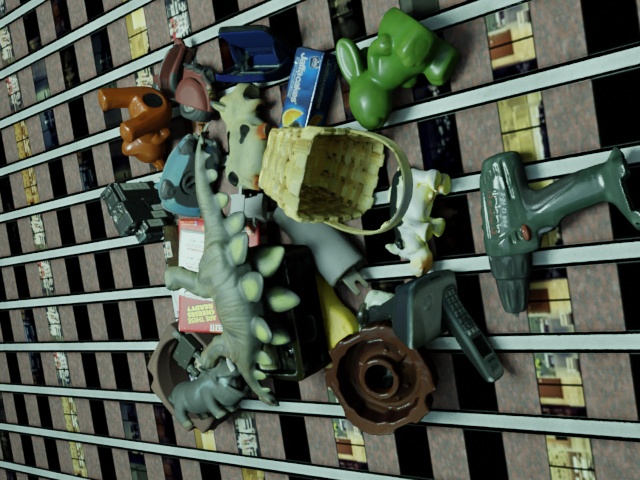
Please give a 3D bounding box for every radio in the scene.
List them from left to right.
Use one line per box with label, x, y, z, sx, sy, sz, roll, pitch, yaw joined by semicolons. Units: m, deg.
radio;-0.066;0.121;0.920;0.131;0.073;0.229;-3;101;42

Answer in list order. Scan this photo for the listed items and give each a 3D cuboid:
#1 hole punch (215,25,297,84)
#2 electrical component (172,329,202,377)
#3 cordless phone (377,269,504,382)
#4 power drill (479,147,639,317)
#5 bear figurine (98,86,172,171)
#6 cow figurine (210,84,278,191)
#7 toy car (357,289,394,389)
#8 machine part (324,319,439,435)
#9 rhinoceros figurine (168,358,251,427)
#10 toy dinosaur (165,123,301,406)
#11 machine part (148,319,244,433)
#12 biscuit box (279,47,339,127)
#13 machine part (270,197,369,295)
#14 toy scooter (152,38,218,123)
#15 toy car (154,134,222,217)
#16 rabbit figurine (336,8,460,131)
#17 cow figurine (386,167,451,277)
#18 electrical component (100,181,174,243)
hole punch;-0.109;-0.308;0.932;0.142;0.115;0.092;6;93;30
electrical component;-0.261;0.220;1.053;0.094;0.021;0.063;39;115;21
cordless phone;0.186;0.140;0.789;0.088;0.146;0.184;-46;69;35
power drill;0.324;-0.022;0.731;0.207;0.086;0.232;-17;84;40
bear figurine;-0.365;-0.214;1.072;0.120;0.132;0.196;55;143;8
cow figurine;-0.137;-0.191;0.989;0.127;0.085;0.194;9;102;24
toy car;0.098;0.183;0.907;0.074;0.056;0.201;11;103;23
machine part;0.098;0.214;0.849;0.180;0.056;0.179;3;99;22
rhinoceros figurine;-0.193;0.271;0.995;0.190;0.073;0.112;-31;74;21
toy dinosaur;-0.141;0.060;0.858;0.199;0.105;0.470;-14;101;35
machine part;-0.250;0.275;1.117;0.201;0.087;0.201;41;117;21
biscuit box;-0.025;-0.222;0.924;0.059;0.063;0.202;23;108;27
machine part;-0.002;-0.003;0.931;0.243;0.079;0.079;48;118;19
toy scooter;-0.262;-0.316;1.053;0.184;0.075;0.135;31;113;30
toy car;-0.268;-0.133;1.067;0.103;0.109;0.161;26;101;46
rabbit figurine;0.093;-0.256;0.812;0.159;0.121;0.170;46;115;26
cow figurine;0.142;-0.030;0.842;0.098;0.068;0.167;14;100;35
electrical component;-0.382;-0.058;1.137;0.058;0.115;0.134;-41;73;32
